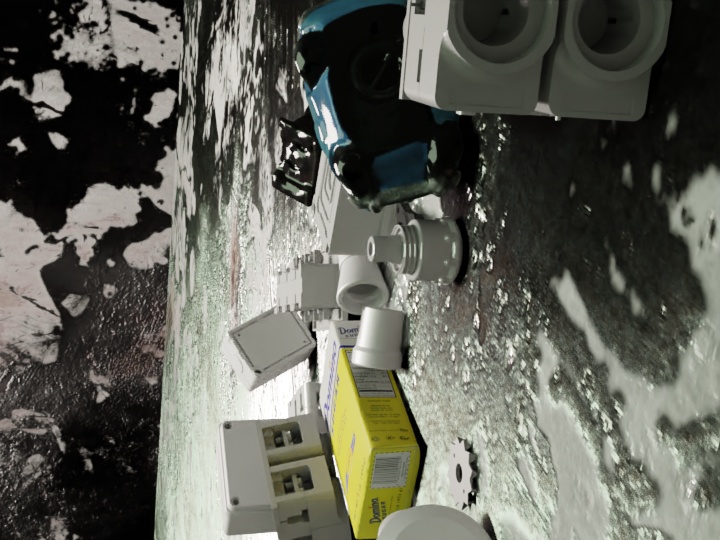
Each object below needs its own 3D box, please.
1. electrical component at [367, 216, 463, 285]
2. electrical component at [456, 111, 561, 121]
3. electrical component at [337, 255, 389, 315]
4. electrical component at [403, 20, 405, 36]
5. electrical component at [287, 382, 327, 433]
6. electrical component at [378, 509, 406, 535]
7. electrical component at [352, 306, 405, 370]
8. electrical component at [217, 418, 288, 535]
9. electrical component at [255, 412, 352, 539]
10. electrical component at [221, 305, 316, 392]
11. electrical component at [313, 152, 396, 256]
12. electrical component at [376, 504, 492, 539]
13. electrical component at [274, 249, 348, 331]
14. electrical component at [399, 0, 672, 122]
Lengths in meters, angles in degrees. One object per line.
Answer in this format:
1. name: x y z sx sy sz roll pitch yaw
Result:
1. electrical component: 0.037 -0.014 0.737 0.048 0.062 0.048 -179 90 -75
2. electrical component: 0.073 -0.122 0.612 0.096 0.062 0.061 -135 48 -69
3. electrical component: 0.000 0.000 0.917 0.044 0.044 0.065 107 163 -45
4. electrical component: 0.057 -0.161 0.691 0.047 0.055 0.055 135 134 -74
5. electrical component: -0.036 0.144 1.022 0.089 0.050 0.055 125 143 -65
6. electrical component: 0.035 0.205 0.766 0.048 0.048 0.062 -110 19 -53
7. electrical component: 0.016 0.054 0.858 0.040 0.040 0.046 -168 86 -75
8. electrical component: -0.090 0.210 1.106 0.056 0.109 0.108 103 161 -46
9. electrical component: -0.044 0.231 0.954 0.105 0.060 0.186 -111 12 -54
10. electrical component: -0.096 0.082 1.180 0.061 0.096 0.061 55 154 13
11. electrical component: 0.002 -0.074 0.879 0.078 0.057 0.113 -110 25 -53
12. electrical component: 0.044 0.191 0.669 0.051 0.080 0.080 105 160 -57
13. electrical component: -0.042 0.018 1.028 0.121 0.063 0.078 165 105 -74
14. electrical component: 0.085 -0.165 0.486 0.060 0.105 0.186 -136 49 -69
